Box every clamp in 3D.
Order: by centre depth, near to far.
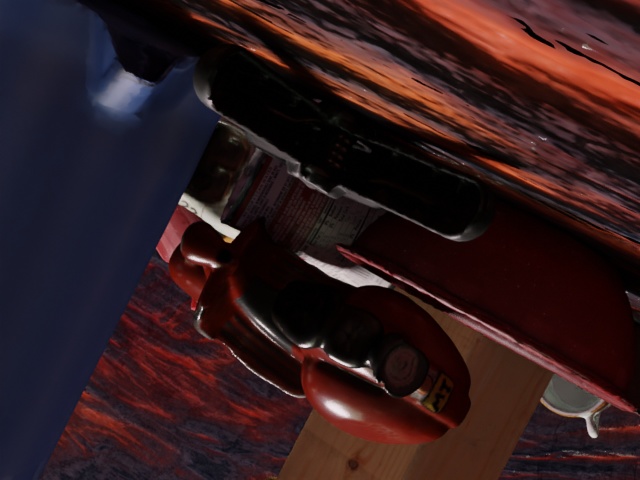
[{"bbox_3d":[0.013,-0.034,0.451,0.120,0.039,0.171,34,3,4],"label":"clamp"}]

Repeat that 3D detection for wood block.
[{"bbox_3d":[0.066,0.097,0.651,0.091,0.206,0.090,27,-1,45],"label":"wood block"}]

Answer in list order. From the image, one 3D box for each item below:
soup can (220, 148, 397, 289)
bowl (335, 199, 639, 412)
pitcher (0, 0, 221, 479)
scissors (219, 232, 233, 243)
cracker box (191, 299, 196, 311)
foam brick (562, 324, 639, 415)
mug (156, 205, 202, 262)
[{"bbox_3d":[0.004,-0.016,0.606,0.102,0.068,0.068,28,-5,-8],"label":"soup can"},{"bbox_3d":[0.089,0.019,0.511,0.162,0.055,0.162,28,-2,1],"label":"bowl"},{"bbox_3d":[-0.147,-0.001,0.512,0.145,0.243,0.149,26,4,16],"label":"pitcher"},{"bbox_3d":[-0.005,0.001,0.767,0.016,0.096,0.201,-27,-22,39],"label":"scissors"},{"bbox_3d":[0.022,0.071,0.890,0.213,0.072,0.164,37,-34,-24],"label":"cracker box"},{"bbox_3d":[0.197,0.081,0.714,0.053,0.051,0.078,29,-2,10],"label":"foam brick"},{"bbox_3d":[-0.097,-0.038,0.802,0.093,0.081,0.117,-31,3,-29],"label":"mug"}]
